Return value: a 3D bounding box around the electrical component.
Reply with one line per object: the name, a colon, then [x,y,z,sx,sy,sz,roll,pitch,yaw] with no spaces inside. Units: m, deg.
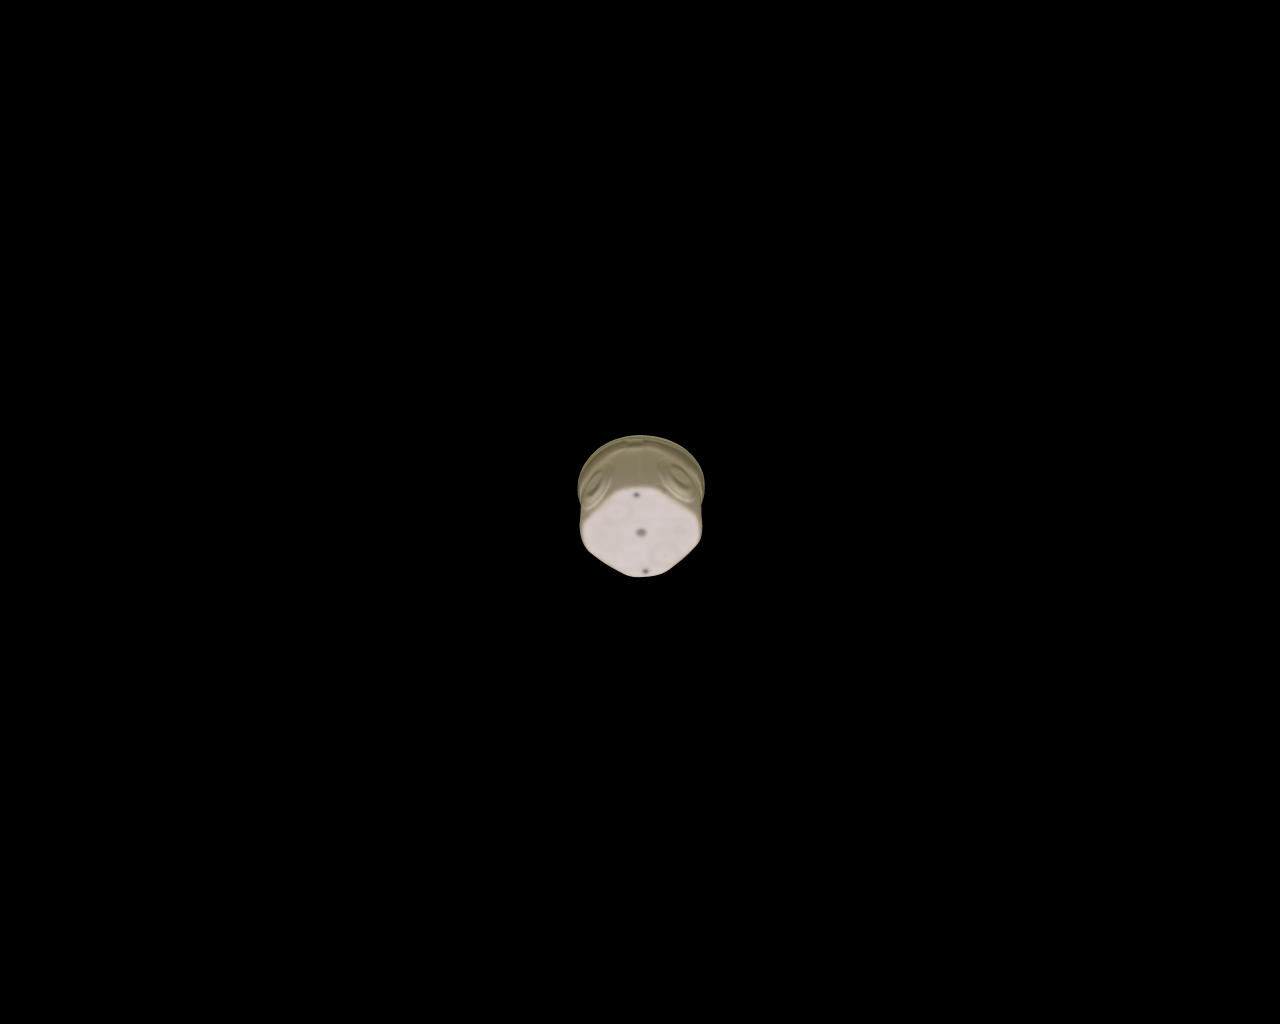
electrical component: [0.001,-0.003,0.650,0.080,0.080,0.051,0,39,0]
